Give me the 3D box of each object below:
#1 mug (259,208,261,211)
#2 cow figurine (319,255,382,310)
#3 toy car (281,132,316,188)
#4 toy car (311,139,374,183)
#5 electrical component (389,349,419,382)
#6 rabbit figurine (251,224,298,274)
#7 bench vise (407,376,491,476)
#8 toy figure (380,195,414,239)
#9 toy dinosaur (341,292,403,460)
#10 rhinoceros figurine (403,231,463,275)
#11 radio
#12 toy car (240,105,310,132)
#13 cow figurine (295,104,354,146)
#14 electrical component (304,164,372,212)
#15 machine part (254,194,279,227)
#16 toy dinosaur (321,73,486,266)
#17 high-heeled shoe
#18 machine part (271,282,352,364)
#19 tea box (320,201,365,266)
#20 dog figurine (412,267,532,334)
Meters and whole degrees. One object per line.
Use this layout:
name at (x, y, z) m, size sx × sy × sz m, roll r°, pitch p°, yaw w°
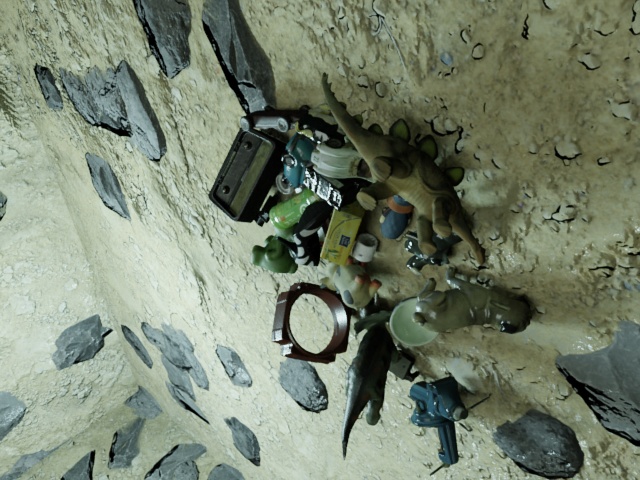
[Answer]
mug at (-0.178, -0.133, 1.478) m, size 0.081 × 0.109 × 0.107 m, roll 35°, pitch 105°, yaw -2°
cow figurine at (0.069, 0.104, 1.346) m, size 0.127 × 0.085 × 0.195 m, roll -62°, pitch 29°, yaw 17°
toy car at (-0.028, -0.181, 1.261) m, size 0.103 × 0.109 × 0.161 m, roll 25°, pitch 146°, yaw 10°
toy car at (0.082, -0.159, 1.114) m, size 0.202 × 0.056 × 0.073 m, roll 8°, pitch 136°, yaw -3°
electrical component at (0.216, 0.333, 1.429) m, size 0.102 × 0.045 × 0.078 m, roll 23°, pitch 105°, yaw 33°
rabbit figurine at (-0.102, 0.005, 1.479) m, size 0.159 × 0.121 × 0.170 m, roll 29°, pitch 122°, yaw 26°
bench vise at (0.308, 0.454, 1.333) m, size 0.224 × 0.129 × 0.240 m, roll -7°, pitch 95°, yaw 59°
toy figure at (0.168, -0.066, 1.155) m, size 0.058 × 0.064 × 0.154 m, roll 52°, pitch 147°, yaw 31°
toy dinosaur at (0.118, 0.299, 1.289) m, size 0.131 × 0.405 × 0.191 m, roll 2°, pitch 133°, yaw 18°
rhinoceros figurine at (0.239, 0.002, 1.128) m, size 0.112 × 0.073 × 0.190 m, roll 42°, pitch 141°, yaw 1°
radio at (-0.186, -0.170, 1.378) m, size 0.131 × 0.073 × 0.229 m, roll 37°, pitch 105°, yaw 27°
toy car at (-0.103, -0.283, 1.275) m, size 0.202 × 0.089 × 0.053 m, roll 13°, pitch 124°, yaw 42°
cow figurine at (0.030, -0.226, 1.160) m, size 0.168 × 0.098 × 0.068 m, roll 34°, pitch 133°, yaw 25°
electrical component at (0.048, -0.135, 1.177) m, size 0.115 × 0.134 × 0.058 m, roll 41°, pitch 142°, yaw 23°
machine part at (-0.153, -0.079, 1.511) m, size 0.039 × 0.084 × 0.139 m, roll 23°, pitch 159°, yaw -14°
toy dinosaur at (0.149, -0.132, 1.003) m, size 0.471 × 0.198 × 0.105 m, roll 45°, pitch 134°, yaw -2°
high-heeled shoe at (-0.003, -0.004, 1.316) m, size 0.145 × 0.086 × 0.249 m, roll 32°, pitch 144°, yaw -22°
machine part at (-0.019, 0.223, 1.446) m, size 0.201 × 0.201 × 0.087 m, roll 15°, pitch 160°, yaw -21°
tea box at (0.058, -0.032, 1.264) m, size 0.068 × 0.098 × 0.169 m, roll 19°, pitch 138°, yaw 5°
dog figurine at (0.305, 0.151, 1.084) m, size 0.191 × 0.172 × 0.121 m, roll 23°, pitch 144°, yaw 46°
